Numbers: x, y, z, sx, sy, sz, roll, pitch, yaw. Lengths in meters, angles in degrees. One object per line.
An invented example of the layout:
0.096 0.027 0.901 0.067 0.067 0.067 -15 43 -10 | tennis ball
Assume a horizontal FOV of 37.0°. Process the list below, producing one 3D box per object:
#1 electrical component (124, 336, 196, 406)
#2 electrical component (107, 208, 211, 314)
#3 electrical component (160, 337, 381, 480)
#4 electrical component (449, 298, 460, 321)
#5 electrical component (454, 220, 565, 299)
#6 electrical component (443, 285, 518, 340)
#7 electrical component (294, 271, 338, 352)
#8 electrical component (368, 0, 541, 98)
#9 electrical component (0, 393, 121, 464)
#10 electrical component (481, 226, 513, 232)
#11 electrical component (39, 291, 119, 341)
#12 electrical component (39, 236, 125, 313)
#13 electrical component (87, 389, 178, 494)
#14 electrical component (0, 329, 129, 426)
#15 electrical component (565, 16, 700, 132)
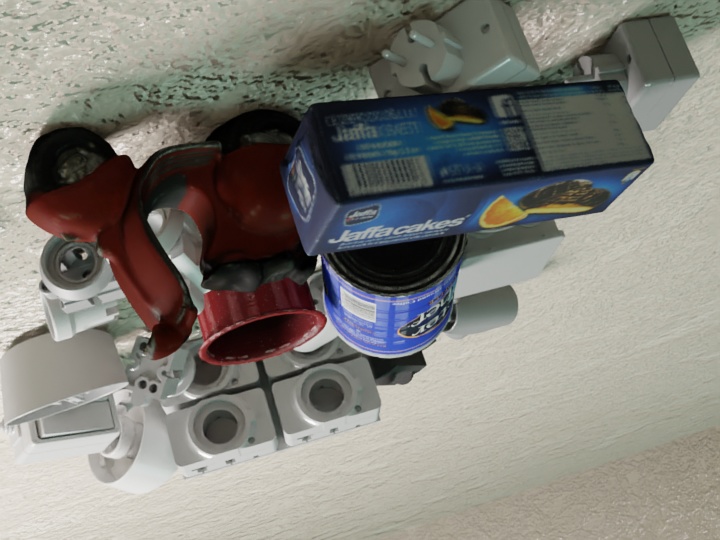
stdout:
-0.168 0.083 0.910 0.048 0.066 0.055 17 177 14 | electrical component
-0.126 -0.014 0.679 0.058 0.078 0.057 -23 139 13 | electrical component
-0.084 0.107 0.972 0.186 0.105 0.060 -16 160 -8 | electrical component
0.063 0.019 0.955 0.077 0.047 0.066 -25 159 18 | electrical component
0.110 -0.022 0.889 0.100 0.048 0.099 -14 159 -12 | electrical component
0.102 0.043 1.056 0.077 0.044 0.079 -4 155 -34 | electrical component
-0.022 0.034 0.927 0.079 0.043 0.077 -8 157 -27 | electrical component
0.042 -0.114 0.593 0.083 0.047 0.076 -30 157 29 | electrical component
-0.263 0.126 0.930 0.096 0.061 0.061 -4 155 -35 | electrical component
0.113 -0.076 0.729 0.099 0.064 0.099 -16 160 -6 | electrical component
-0.198 0.025 0.761 0.046 0.040 0.040 -17 161 -22 | electrical component
-0.181 0.000 0.702 0.066 0.048 0.055 -16 167 -6 | electrical component
-0.209 0.160 1.015 0.099 0.099 0.064 -32 144 32 | electrical component
-0.236 0.088 0.853 0.099 0.064 0.099 -16 160 -6 | electrical component
0.161 -0.120 0.684 0.077 0.047 0.065 -11 159 -16 | electrical component
